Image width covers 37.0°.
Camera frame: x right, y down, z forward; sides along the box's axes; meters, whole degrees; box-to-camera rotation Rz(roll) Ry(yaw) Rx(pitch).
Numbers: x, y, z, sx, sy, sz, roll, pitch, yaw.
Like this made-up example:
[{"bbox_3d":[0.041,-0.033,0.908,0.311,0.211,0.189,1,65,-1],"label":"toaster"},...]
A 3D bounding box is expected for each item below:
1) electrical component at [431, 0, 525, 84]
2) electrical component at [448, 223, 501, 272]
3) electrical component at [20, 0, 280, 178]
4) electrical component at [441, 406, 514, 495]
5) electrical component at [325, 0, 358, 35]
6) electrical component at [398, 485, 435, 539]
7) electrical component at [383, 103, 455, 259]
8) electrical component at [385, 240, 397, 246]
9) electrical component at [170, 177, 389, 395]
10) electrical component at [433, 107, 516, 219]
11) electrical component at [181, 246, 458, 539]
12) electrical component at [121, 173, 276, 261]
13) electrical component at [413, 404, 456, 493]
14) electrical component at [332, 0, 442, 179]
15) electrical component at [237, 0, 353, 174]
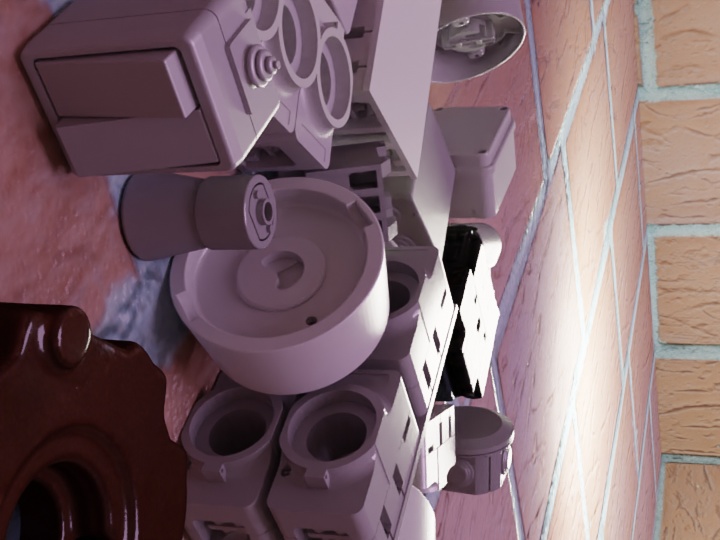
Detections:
[{"bbox_3d":[0.090,-0.204,0.913,0.099,0.099,0.064,39,47,-64],"label":"electrical component"},{"bbox_3d":[0.104,-0.005,1.014,0.077,0.044,0.079,-8,97,-70],"label":"electrical component"},{"bbox_3d":[-0.080,-0.076,0.441,0.061,0.096,0.061,-65,148,-47],"label":"electrical component"},{"bbox_3d":[0.093,0.154,0.931,0.080,0.080,0.051,-46,137,-63],"label":"electrical component"},{"bbox_3d":[-0.034,-0.199,0.636,0.099,0.048,0.099,60,35,-53],"label":"electrical component"},{"bbox_3d":[-0.007,0.156,0.626,0.060,0.108,0.108,-76,156,-48],"label":"electrical component"},{"bbox_3d":[0.034,-0.065,0.820,0.099,0.048,0.099,60,35,-53],"label":"electrical component"},{"bbox_3d":[0.000,0.000,0.732,0.055,0.048,0.066,-20,109,-61],"label":"electrical component"},{"bbox_3d":[-0.036,0.013,0.550,0.060,0.108,0.108,73,25,-51],"label":"electrical component"},{"bbox_3d":[0.088,-0.095,0.925,0.113,0.078,0.057,-59,146,-55],"label":"electrical component"},{"bbox_3d":[-0.020,0.065,0.587,0.186,0.105,0.060,-70,151,-44],"label":"electrical component"},{"bbox_3d":[-0.073,-0.026,0.504,0.044,0.065,0.044,0,90,-70],"label":"electrical component"},{"bbox_3d":[0.039,0.137,0.825,0.089,0.050,0.055,-10,98,-70],"label":"electrical component"},{"bbox_3d":[0.007,-0.168,0.731,0.105,0.060,0.186,53,41,-58],"label":"electrical component"},{"bbox_3d":[-0.059,-0.118,0.550,0.150,0.062,0.089,41,52,-64],"label":"electrical component"}]
